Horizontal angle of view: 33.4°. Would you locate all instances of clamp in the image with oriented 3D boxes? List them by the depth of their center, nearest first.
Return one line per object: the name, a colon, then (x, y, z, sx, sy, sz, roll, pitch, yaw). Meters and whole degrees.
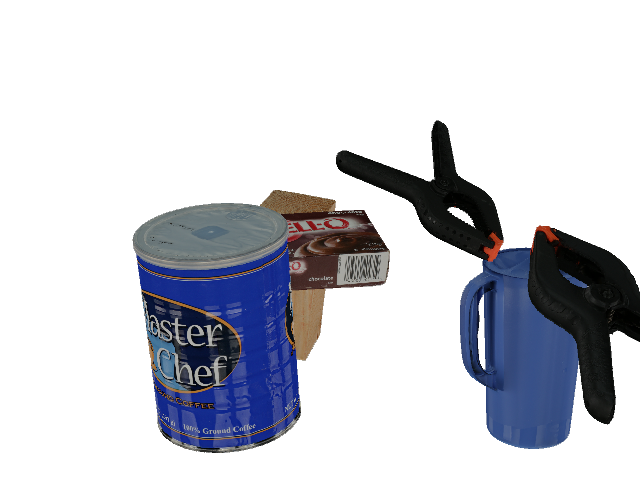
clamp: (0.210, 0.051, 0.753, 0.120, 0.039, 0.171, -3, 45, -19)
clamp: (0.126, -0.054, 1.220, 0.164, 0.210, 0.036, -15, -38, -27)

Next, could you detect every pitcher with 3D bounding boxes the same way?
pitcher: (0.261, 0.139, 1.362, 0.149, 0.243, 0.144, 5, 17, 18)

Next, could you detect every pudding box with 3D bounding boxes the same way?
pudding box: (-0.004, 0.007, 0.952, 0.113, 0.039, 0.090, -1, 27, -13)

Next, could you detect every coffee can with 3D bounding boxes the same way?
coffee can: (-0.068, 0.057, 0.727, 0.103, 0.140, 0.103, -3, 22, 1)

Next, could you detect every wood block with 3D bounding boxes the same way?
wood block: (-0.042, 0.046, 1.463, 0.090, 0.206, 0.090, 11, 22, 10)
